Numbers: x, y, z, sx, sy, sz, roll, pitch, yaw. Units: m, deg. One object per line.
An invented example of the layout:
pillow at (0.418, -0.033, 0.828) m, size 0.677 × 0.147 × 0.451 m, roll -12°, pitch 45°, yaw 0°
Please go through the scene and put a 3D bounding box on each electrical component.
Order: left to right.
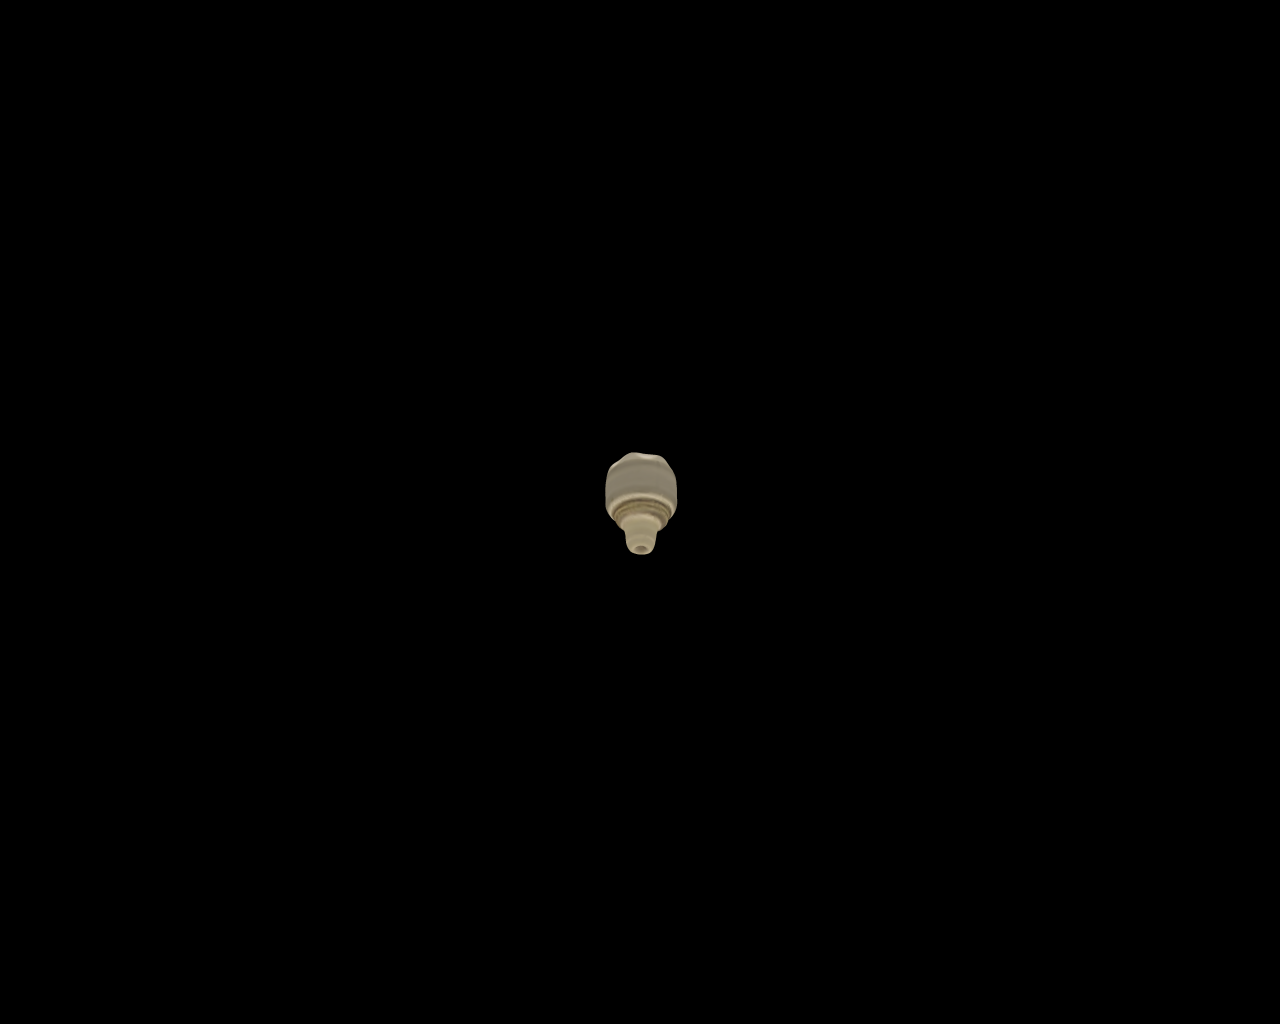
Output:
electrical component at (0.001, -0.003, 0.650) m, size 0.043 × 0.062 × 0.043 m, roll 0°, pitch -33°, yaw 0°
